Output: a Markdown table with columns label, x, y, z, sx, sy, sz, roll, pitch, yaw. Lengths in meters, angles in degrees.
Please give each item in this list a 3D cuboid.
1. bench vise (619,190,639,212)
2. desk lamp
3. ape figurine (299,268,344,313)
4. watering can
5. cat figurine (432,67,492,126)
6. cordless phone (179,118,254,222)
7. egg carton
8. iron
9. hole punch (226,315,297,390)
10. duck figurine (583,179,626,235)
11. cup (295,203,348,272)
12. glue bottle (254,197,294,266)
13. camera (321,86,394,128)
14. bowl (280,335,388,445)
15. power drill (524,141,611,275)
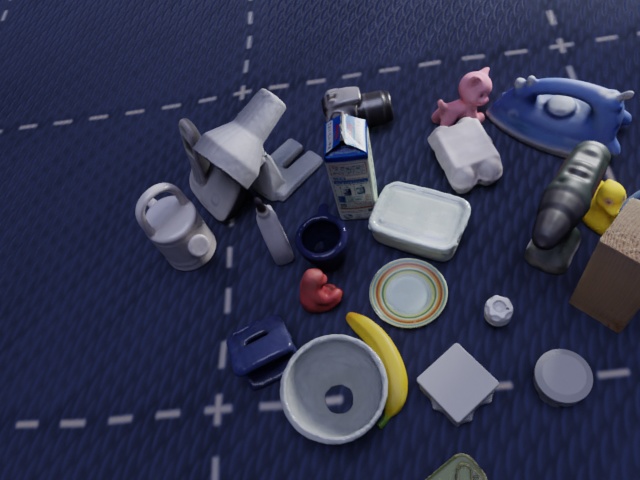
| label | x | y | z | sx | sy | sz | roll | pitch | yaw |
| --- | --- | --- | --- | --- | --- | --- | --- | --- | --- |
| bench vise | 0.550 | -0.060 | 0.874 | 0.207 | 0.220 | 0.121 | -39 | 60 | -12 |
| desk lamp | -0.115 | -0.166 | 1.072 | 0.117 | 0.214 | 0.203 | 36 | 72 | 27 |
| ape figurine | -0.005 | 0.080 | 0.979 | 0.076 | 0.092 | 0.077 | -32 | 59 | -8 |
| watering can | -0.259 | -0.028 | 1.032 | 0.172 | 0.194 | 0.101 | 16 | 65 | 19 |
| cat figurine | 0.281 | -0.277 | 1.114 | 0.128 | 0.118 | 0.067 | -25 | 58 | -4 |
| cordless phone | -0.211 | -0.135 | 1.090 | 0.094 | 0.185 | 0.147 | -40 | 61 | -12 |
| egg carton | 0.273 | -0.160 | 1.076 | 0.107 | 0.069 | 0.150 | -20 | 58 | 0 |
| iron | 0.434 | -0.246 | 1.052 | 0.257 | 0.142 | 0.119 | 19 | 66 | 21 |
| hole punch | -0.099 | 0.177 | 0.942 | 0.108 | 0.091 | 0.101 | -27 | 59 | -5 |
| duck figurine | 0.486 | -0.069 | 0.971 | 0.077 | 0.086 | 0.104 | -13 | 59 | 4 |
| cup | 0.009 | 0.004 | 1.019 | 0.091 | 0.095 | 0.118 | -3 | 60 | 10 |
| glue bottle | -0.088 | -0.025 | 1.008 | 0.037 | 0.173 | 0.078 | -21 | 58 | -1 |
| camera | 0.078 | -0.251 | 1.149 | 0.136 | 0.101 | 0.143 | -11 | 59 | 5 |
| bowl | 0.026 | 0.237 | 0.891 | 0.167 | 0.075 | 0.167 | -5 | 59 | 9 |
| power drill | 0.381 | -0.035 | 0.900 | 0.075 | 0.209 | 0.230 | 24 | 68 | 23 |
